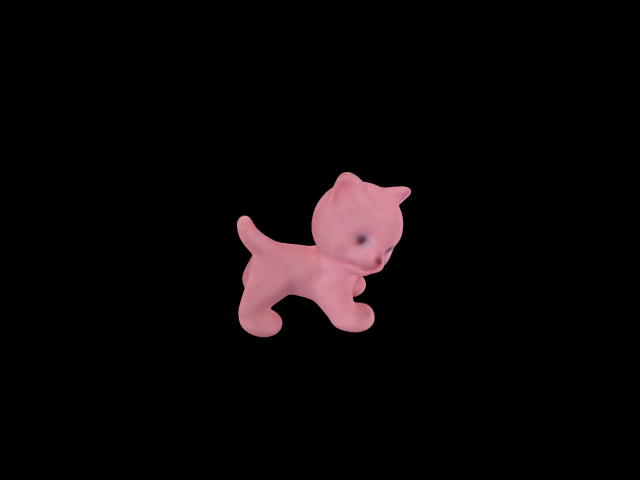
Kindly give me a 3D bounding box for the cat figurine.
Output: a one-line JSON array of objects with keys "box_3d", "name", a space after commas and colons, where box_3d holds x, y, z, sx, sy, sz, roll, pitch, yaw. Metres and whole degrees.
[{"box_3d": [0.004, 0.001, 0.400, 0.128, 0.118, 0.067, -4, 33, -5], "name": "cat figurine"}]
